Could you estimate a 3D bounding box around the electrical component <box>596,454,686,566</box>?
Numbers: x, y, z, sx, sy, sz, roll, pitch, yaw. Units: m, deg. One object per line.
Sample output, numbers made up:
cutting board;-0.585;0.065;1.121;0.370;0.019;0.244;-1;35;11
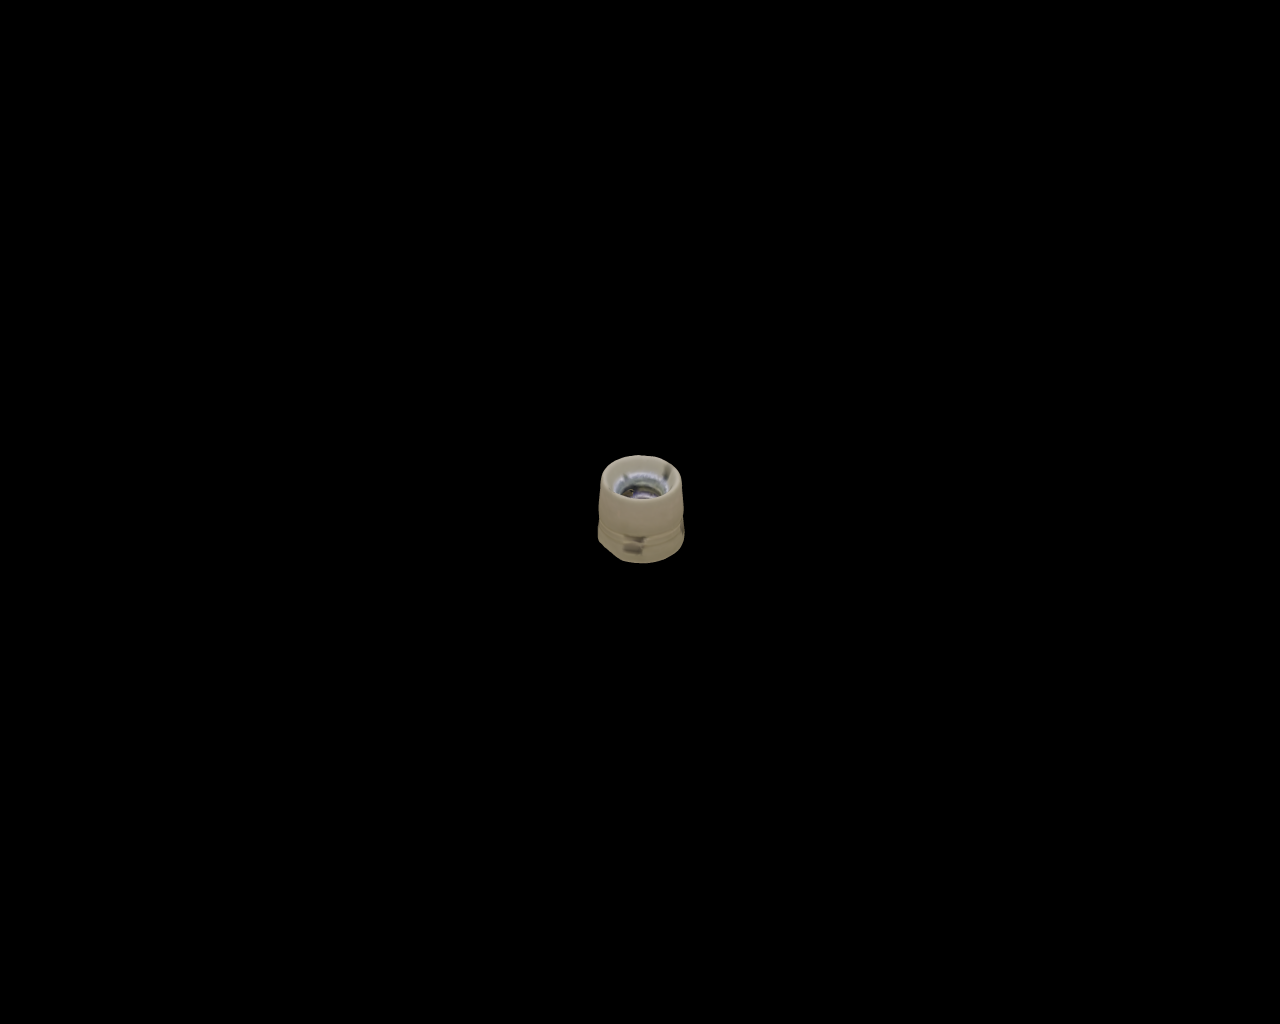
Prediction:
electrical component;0.001;-0.003;0.650;0.055;0.047;0.055;0;38;0
